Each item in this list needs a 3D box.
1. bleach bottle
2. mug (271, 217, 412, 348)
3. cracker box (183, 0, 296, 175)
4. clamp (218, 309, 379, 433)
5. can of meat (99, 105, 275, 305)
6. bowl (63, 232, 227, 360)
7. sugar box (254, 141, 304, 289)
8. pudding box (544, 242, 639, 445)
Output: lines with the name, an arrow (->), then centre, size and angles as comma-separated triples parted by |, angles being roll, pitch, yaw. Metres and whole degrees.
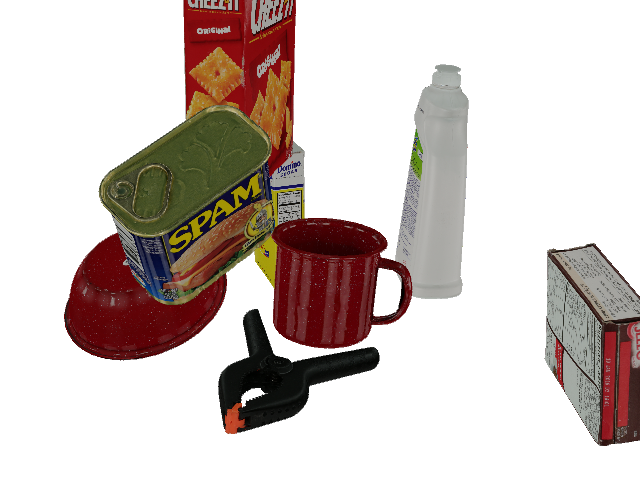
bleach bottle -> 0.130, -0.068, 1.189 | 0.068, 0.251, 0.102 | -1, 25, -11
mug -> 0.016, 0.036, 0.858 | 0.117, 0.081, 0.093 | 8, 20, 9
cracker box -> -0.075, -0.167, 1.069 | 0.072, 0.214, 0.164 | 8, 22, 14
clamp -> -0.036, 0.142, 1.123 | 0.165, 0.036, 0.209 | 12, 26, 13
can of meat -> -0.076, -0.019, 0.649 | 0.102, 0.057, 0.084 | -37, -28, -20
bowl -> -0.173, 0.037, 1.013 | 0.162, 0.055, 0.162 | -8, 41, 7
sugar box -> -0.052, -0.038, 1.300 | 0.048, 0.176, 0.093 | -11, 26, -18
pudding box -> 0.180, 0.065, 0.694 | 0.039, 0.090, 0.113 | -6, 24, -6
